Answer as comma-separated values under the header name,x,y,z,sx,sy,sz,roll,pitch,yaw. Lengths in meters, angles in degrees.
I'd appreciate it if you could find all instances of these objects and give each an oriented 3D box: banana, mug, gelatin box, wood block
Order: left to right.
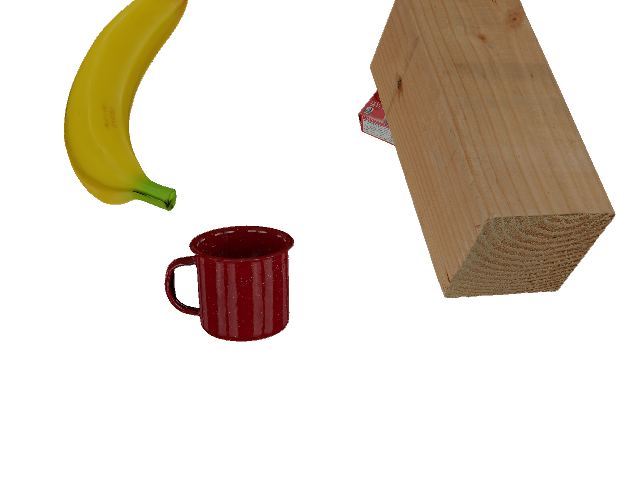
name,x,y,z,sx,sy,sz,roll,pitch,yaw
banana,-0.118,-0.088,0.647,0.069,0.198,0.037,1,-39,-6
mug,-0.081,0.040,0.961,0.117,0.081,0.093,-3,19,-7
gelatin box,0.091,-0.118,0.983,0.089,0.073,0.030,26,-28,23
wood block,0.109,-0.073,0.731,0.090,0.206,0.091,-2,-34,-18
